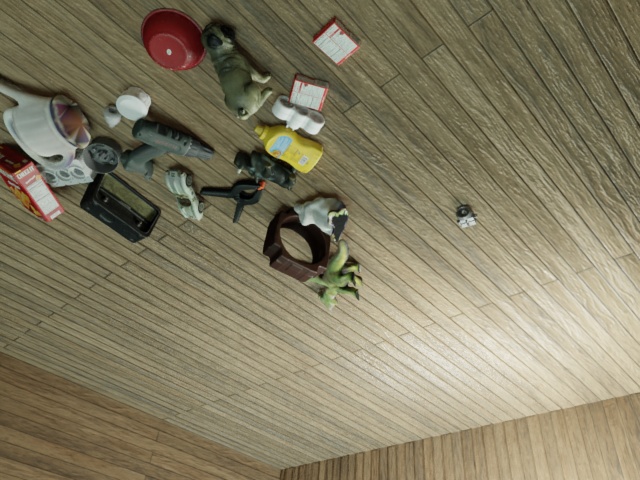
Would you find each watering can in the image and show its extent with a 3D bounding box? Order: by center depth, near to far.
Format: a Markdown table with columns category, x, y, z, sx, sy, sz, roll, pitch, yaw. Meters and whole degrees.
| category | x | y | z | sx | sy | sz | roll | pitch | yaw |
| --- | --- | --- | --- | --- | --- | --- | --- | --- | --- |
| watering can | -0.770 | -0.341 | 1.397 | 0.224 | 0.106 | 0.340 | -9 | 127 | 16 |

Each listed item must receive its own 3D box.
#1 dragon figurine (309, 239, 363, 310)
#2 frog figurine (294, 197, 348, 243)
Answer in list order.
| category | x | y | z | sx | sy | sz | roll | pitch | yaw |
| --- | --- | --- | --- | --- | --- | --- | --- | --- | --- |
| dragon figurine | 0.021 | 0.119 | 1.812 | 0.242 | 0.125 | 0.401 | 1 | 138 | 19 |
| frog figurine | 0.005 | -0.081 | 1.604 | 0.161 | 0.124 | 0.135 | 25 | 162 | 37 |
